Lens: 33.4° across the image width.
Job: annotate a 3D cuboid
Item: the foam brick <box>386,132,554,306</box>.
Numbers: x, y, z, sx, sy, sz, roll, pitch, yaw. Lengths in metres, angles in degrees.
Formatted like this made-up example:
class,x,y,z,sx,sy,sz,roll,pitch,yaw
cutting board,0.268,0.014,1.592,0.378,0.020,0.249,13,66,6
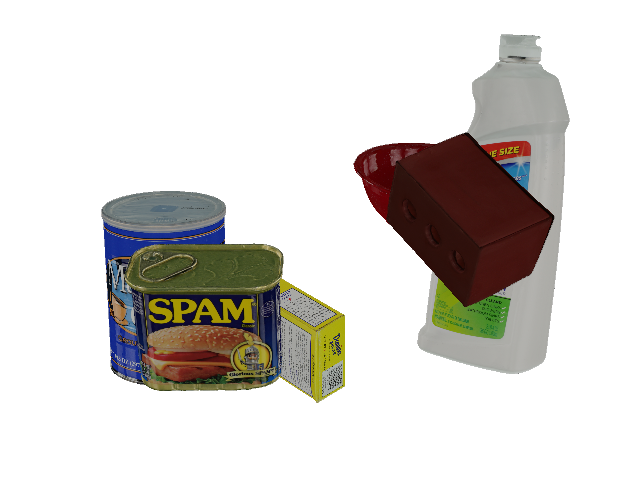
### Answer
class,x,y,z,sx,sy,sz,roll,pitch,yaw
foam brick,0.082,-0.012,0.601,0.051,0.053,0.078,-24,55,-25

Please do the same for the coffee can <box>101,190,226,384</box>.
class,x,y,z,sx,sy,sz,roll,pitch,yaw
coffee can,-0.130,0.038,0.905,0.103,0.140,0.103,0,18,0

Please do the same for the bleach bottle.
class,x,y,z,sx,sy,sz,roll,pitch,yaw
bleach bottle,0.135,-0.031,0.819,0.103,0.251,0.067,13,16,37

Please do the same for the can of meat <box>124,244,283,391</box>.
class,x,y,z,sx,sy,sz,roll,pitch,yaw
can of meat,-0.075,0.052,0.713,0.102,0.084,0.057,0,29,1

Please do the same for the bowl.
class,x,y,z,sx,sy,sz,roll,pitch,yaw
bowl,0.111,-0.045,1.057,0.162,0.055,0.162,4,24,-2

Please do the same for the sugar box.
class,x,y,z,sx,sy,sz,roll,pitch,yaw
sugar box,-0.050,0.083,1.092,0.048,0.093,0.176,-25,40,-34
